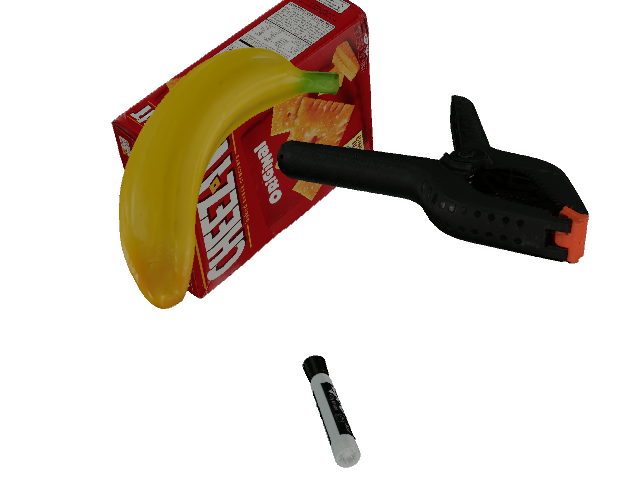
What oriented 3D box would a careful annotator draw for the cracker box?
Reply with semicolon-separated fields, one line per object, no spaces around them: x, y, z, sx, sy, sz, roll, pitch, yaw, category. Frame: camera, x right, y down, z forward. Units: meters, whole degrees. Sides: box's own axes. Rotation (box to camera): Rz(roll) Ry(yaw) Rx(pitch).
-0.050;-0.079;0.851;0.072;0.164;0.213;33;60;28;cracker box

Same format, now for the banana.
-0.056;-0.047;0.528;0.070;0.037;0.197;18;46;15;banana

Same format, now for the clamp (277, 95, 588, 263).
0.080;-0.038;0.680;0.164;0.036;0.210;-15;32;-23;clamp

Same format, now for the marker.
0.007;0.125;0.807;0.020;0.020;0.121;0;29;-14;marker
